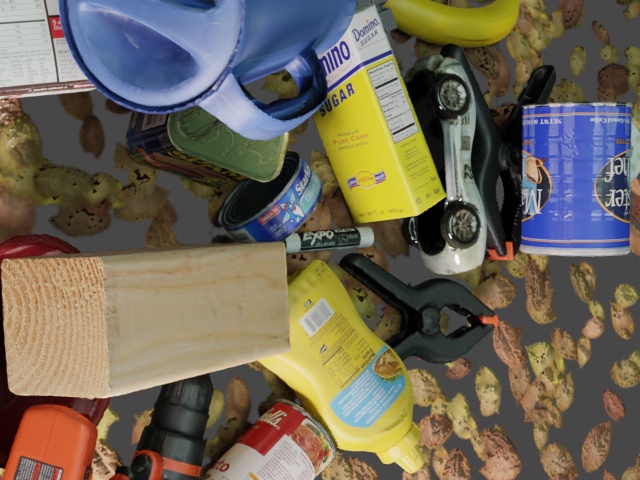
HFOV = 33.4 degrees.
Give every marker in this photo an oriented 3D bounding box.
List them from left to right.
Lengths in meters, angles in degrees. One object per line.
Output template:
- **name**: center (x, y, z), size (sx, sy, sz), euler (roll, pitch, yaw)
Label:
- **marker**: center (-0.006, 0.001, 0.925), size (0.120, 0.020, 0.020), euler (-5, 89, -34)

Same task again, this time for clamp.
- **clamp**: center (0.086, 0.064, 0.973), size (0.171, 0.039, 0.120), euler (-8, 97, -32)
- **clamp**: center (0.184, -0.086, 1.051), size (0.164, 0.036, 0.210), euler (-8, 94, -41)

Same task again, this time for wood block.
- **wood block**: center (-0.115, 0.050, 0.757), size (0.205, 0.091, 0.090), euler (-4, 91, -59)

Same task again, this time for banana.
- **banana**: center (0.129, -0.216, 1.026), size (0.197, 0.037, 0.070), euler (-12, 69, -37)

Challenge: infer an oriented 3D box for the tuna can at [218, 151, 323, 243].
- **tuna can**: center (-0.040, -0.031, 0.864), size (0.033, 0.086, 0.086), euler (48, 63, -24)

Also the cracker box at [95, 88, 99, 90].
- **cracker box**: center (-0.197, -0.225, 0.779), size (0.163, 0.072, 0.214), euler (4, 85, -33)

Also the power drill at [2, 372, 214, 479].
- **power drill**: center (-0.141, 0.165, 0.747), size (0.187, 0.057, 0.184), euler (37, 63, -63)

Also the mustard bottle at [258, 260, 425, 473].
- **mustard bottle**: center (0.023, 0.116, 0.888), size (0.191, 0.058, 0.096), euler (51, 55, -5)

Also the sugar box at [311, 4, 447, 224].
- **sugar box**: center (0.037, -0.104, 0.918), size (0.048, 0.094, 0.176), euler (-32, 104, -33)

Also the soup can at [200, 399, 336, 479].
- **soup can**: center (-0.045, 0.187, 0.856), size (0.102, 0.069, 0.068), euler (-43, 110, -28)

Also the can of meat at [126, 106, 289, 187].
- **can of meat**: center (-0.090, -0.079, 0.833), size (0.101, 0.084, 0.057), euler (19, 76, -32)

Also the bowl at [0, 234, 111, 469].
- **bowl**: center (-0.212, 0.077, 0.737), size (0.161, 0.055, 0.162), euler (9, 79, -58)

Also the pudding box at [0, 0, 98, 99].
- **pudding box**: center (-0.196, -0.153, 0.711), size (0.089, 0.039, 0.113), euler (-11, 93, -32)

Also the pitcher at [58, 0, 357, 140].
- **pitcher**: center (-0.056, -0.162, 0.756), size (0.242, 0.145, 0.149), euler (-32, 128, -63)

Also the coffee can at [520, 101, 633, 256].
- **coffee can**: center (0.242, -0.058, 1.011), size (0.102, 0.103, 0.140), euler (-3, 95, -35)
